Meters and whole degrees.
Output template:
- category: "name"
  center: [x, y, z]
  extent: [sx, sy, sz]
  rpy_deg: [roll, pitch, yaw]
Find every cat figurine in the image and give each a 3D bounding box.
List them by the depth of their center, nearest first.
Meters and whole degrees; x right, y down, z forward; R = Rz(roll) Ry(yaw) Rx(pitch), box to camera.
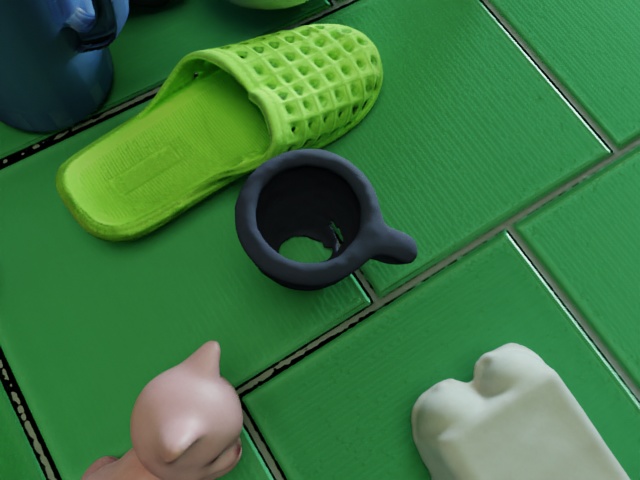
- category: "cat figurine"
  center: [-0.091, 0.123, 0.331]
  extent: [0.128, 0.118, 0.067]
  rpy_deg: [-42, 78, -16]

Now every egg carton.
- category: "egg carton"
  center: [0.129, 0.149, 0.363]
  extent: [0.107, 0.069, 0.150]
  rpy_deg: [-28, 74, -13]

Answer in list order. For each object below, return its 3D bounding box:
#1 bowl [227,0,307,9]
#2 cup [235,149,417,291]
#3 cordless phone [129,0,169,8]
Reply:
- category: "bowl"
  center: [-0.048, -0.259, 0.495]
  extent: [0.167, 0.075, 0.167]
  rpy_deg: [1, 70, -3]
- category: "cup"
  center: [0.004, 0.001, 0.394]
  extent: [0.117, 0.095, 0.092]
  rpy_deg: [17, 70, 2]
- category: "cordless phone"
  center: [-0.173, -0.285, 0.437]
  extent: [0.094, 0.185, 0.147]
  rpy_deg: [-20, 73, -10]
